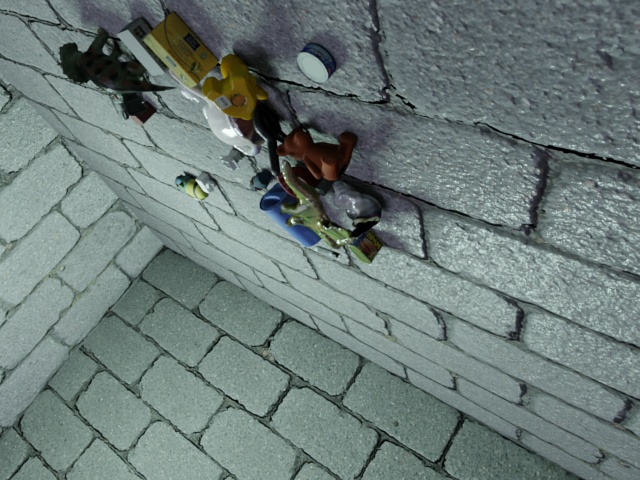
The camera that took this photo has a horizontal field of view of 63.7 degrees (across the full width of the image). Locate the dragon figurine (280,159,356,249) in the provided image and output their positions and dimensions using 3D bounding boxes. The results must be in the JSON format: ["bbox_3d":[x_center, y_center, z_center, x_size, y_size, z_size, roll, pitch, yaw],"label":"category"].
[{"bbox_3d":[0.005,-0.075,1.487,0.123,0.244,0.403,-56,-15,-14],"label":"dragon figurine"}]

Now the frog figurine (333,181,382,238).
[{"bbox_3d":[0.107,-0.108,1.499,0.122,0.162,0.136,-26,-24,11],"label":"frog figurine"}]

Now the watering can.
[{"bbox_3d":[-0.278,-0.371,1.489,0.224,0.342,0.105,7,56,51],"label":"watering can"}]
